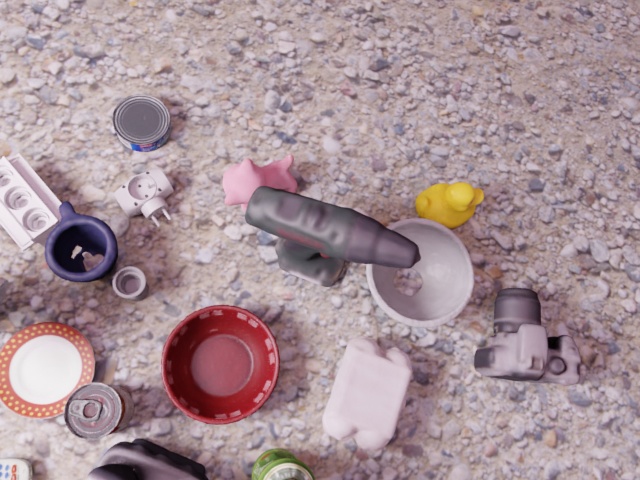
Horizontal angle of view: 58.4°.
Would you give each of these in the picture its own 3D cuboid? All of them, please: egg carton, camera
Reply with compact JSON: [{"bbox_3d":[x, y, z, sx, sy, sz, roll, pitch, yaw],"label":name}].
[{"bbox_3d":[0.070,0.220,0.821,0.107,0.069,0.150,21,73,-3],"label":"egg carton"},{"bbox_3d":[0.318,0.145,0.866,0.143,0.100,0.137,8,74,-7],"label":"camera"}]

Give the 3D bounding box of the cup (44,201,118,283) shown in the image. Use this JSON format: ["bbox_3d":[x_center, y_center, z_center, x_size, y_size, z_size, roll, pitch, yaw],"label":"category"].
[{"bbox_3d":[-0.328,0.010,0.799,0.092,0.095,0.118,-24,80,-14],"label":"cup"}]

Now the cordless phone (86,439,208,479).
[{"bbox_3d":[-0.208,0.306,0.691,0.147,0.185,0.094,20,73,-3],"label":"cordless phone"}]

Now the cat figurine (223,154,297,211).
[{"bbox_3d":[-0.093,-0.091,0.853,0.128,0.117,0.067,-27,81,-15],"label":"cat figurine"}]

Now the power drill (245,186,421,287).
[{"bbox_3d":[0.007,0.003,0.797,0.229,0.208,0.076,21,73,-3],"label":"power drill"}]

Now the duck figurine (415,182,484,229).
[{"bbox_3d":[0.210,-0.064,0.912,0.104,0.086,0.077,-3,75,-10],"label":"duck figurine"}]

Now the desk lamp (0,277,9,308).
[{"bbox_3d":[-0.473,0.081,0.694,0.203,0.213,0.118,20,73,-3],"label":"desk lamp"}]

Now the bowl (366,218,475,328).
[{"bbox_3d":[0.144,0.055,0.875,0.167,0.074,0.167,2,75,-9],"label":"bowl"}]
